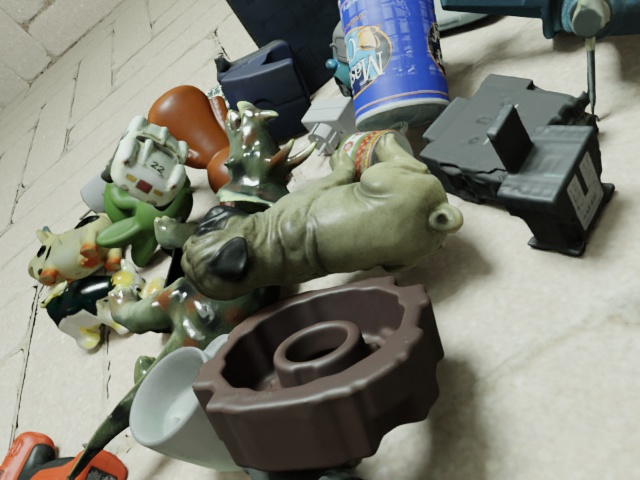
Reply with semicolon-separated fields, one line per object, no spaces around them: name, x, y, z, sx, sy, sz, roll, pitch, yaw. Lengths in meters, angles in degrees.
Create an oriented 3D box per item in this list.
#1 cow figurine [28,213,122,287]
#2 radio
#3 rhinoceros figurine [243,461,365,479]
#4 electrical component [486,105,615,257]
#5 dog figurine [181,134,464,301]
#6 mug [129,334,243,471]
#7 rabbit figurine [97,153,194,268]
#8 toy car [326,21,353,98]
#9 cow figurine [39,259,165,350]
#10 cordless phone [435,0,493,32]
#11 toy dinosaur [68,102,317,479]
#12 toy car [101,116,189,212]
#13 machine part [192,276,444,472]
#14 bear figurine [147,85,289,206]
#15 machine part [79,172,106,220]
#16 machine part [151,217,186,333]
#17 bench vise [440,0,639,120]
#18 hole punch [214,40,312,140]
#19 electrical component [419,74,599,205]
cow figurine;-0.402;0.017;0.871;0.195;0.085;0.127;-26;47;24
radio;-0.046;-0.331;0.769;0.131;0.229;0.073;-37;41;3
rhinoceros figurine;0.010;0.178;0.338;0.073;0.112;0.190;-45;30;-7
electrical component;0.172;-0.051;0.403;0.048;0.119;0.075;16;64;48
dog figurine;-0.001;0.002;0.444;0.190;0.121;0.172;-29;13;-34
mug;-0.088;0.142;0.460;0.081;0.107;0.109;3;53;42
rabbit figurine;-0.251;-0.048;0.769;0.170;0.121;0.159;17;74;51
toy car;0.068;-0.245;0.691;0.109;0.102;0.162;-47;36;-3
cow figurine;-0.278;0.073;0.699;0.167;0.098;0.068;-26;35;21
cordless phone;0.142;-0.356;0.663;0.147;0.184;0.089;2;52;43
toy dinosaur;-0.102;0.054;0.556;0.192;0.131;0.405;-6;58;35
toy car;-0.186;-0.091;0.592;0.056;0.073;0.202;-53;24;14
machine part;0.002;0.088;0.381;0.179;0.056;0.179;-19;14;5
bear figurine;-0.143;-0.116;0.741;0.120;0.196;0.132;-44;-2;-14
machine part;-0.326;-0.113;0.931;0.243;0.079;0.079;-38;38;5
machine part;-0.177;0.048;0.660;0.039;0.084;0.139;7;65;16
bench vise;0.219;-0.244;0.526;0.241;0.128;0.223;13;55;28
hole punch;-0.070;-0.199;0.751;0.116;0.142;0.092;-27;43;2
electrical component;0.163;-0.092;0.500;0.115;0.058;0.134;-48;39;-9
